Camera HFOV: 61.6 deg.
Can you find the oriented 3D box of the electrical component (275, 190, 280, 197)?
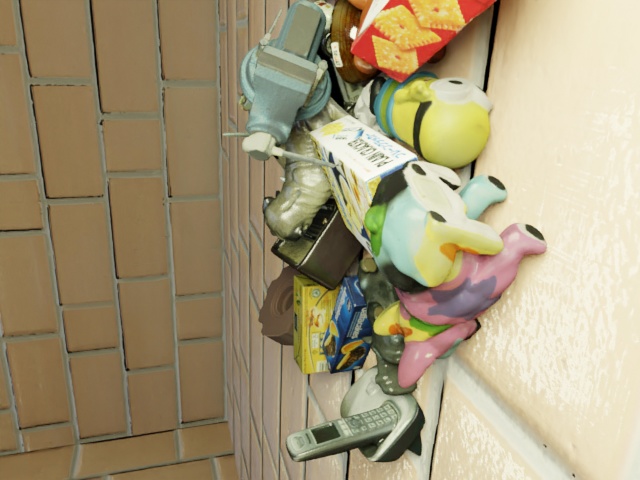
[{"bbox_3d":[-0.073,-0.072,1.278,0.119,0.048,0.074,-113,26,-51],"label":"electrical component"}]

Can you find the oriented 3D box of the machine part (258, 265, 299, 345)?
[{"bbox_3d":[-0.054,0.126,1.082,0.179,0.056,0.179,-36,37,33],"label":"machine part"}]

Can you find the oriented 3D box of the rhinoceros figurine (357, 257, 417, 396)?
[{"bbox_3d":[0.089,0.109,0.719,0.112,0.073,0.190,122,141,-62],"label":"rhinoceros figurine"}]

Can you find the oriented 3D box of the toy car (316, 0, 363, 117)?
[{"bbox_3d":[0.029,-0.250,0.795,0.074,0.056,0.201,48,166,47],"label":"toy car"}]

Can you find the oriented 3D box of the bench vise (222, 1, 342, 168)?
[{"bbox_3d":[-0.051,-0.169,0.683,0.240,0.129,0.223,128,148,-65],"label":"bench vise"}]

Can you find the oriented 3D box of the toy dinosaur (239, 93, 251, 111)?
[{"bbox_3d":[-0.043,-0.332,1.024,0.405,0.131,0.192,155,110,-66],"label":"toy dinosaur"}]

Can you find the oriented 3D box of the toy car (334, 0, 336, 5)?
[{"bbox_3d":[0.045,-0.367,0.762,0.089,0.053,0.202,38,135,31],"label":"toy car"}]

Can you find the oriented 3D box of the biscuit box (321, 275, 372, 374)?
[{"bbox_3d":[0.054,0.137,0.864,0.202,0.063,0.059,103,156,-45],"label":"biscuit box"}]

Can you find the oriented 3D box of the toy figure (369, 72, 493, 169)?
[{"bbox_3d":[0.114,-0.133,0.575,0.180,0.082,0.089,-140,36,-61],"label":"toy figure"}]

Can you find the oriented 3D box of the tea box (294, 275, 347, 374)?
[{"bbox_3d":[0.005,0.148,0.973,0.068,0.098,0.169,-141,51,-68],"label":"tea box"}]

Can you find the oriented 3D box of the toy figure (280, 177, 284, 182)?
[{"bbox_3d":[-0.037,-0.099,1.129,0.155,0.058,0.064,-120,8,-51],"label":"toy figure"}]

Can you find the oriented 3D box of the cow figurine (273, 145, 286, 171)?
[{"bbox_3d":[-0.047,-0.167,0.987,0.194,0.085,0.127,53,166,-30],"label":"cow figurine"}]

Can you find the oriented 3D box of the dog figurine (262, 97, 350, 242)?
[{"bbox_3d":[-0.034,-0.112,0.807,0.172,0.190,0.121,50,170,-4],"label":"dog figurine"}]

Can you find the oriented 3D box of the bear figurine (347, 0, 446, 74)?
[{"bbox_3d":[0.070,-0.290,0.598,0.131,0.120,0.196,89,170,-58],"label":"bear figurine"}]

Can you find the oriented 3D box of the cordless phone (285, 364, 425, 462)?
[{"bbox_3d":[0.036,0.247,0.733,0.147,0.184,0.088,-140,44,-68],"label":"cordless phone"}]

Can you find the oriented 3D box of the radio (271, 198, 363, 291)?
[{"bbox_3d":[-0.002,-0.003,0.906,0.131,0.073,0.230,-56,18,-4],"label":"radio"}]

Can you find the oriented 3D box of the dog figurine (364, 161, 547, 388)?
[{"bbox_3d":[0.097,0.046,0.514,0.219,0.191,0.109,-63,37,33],"label":"dog figurine"}]
